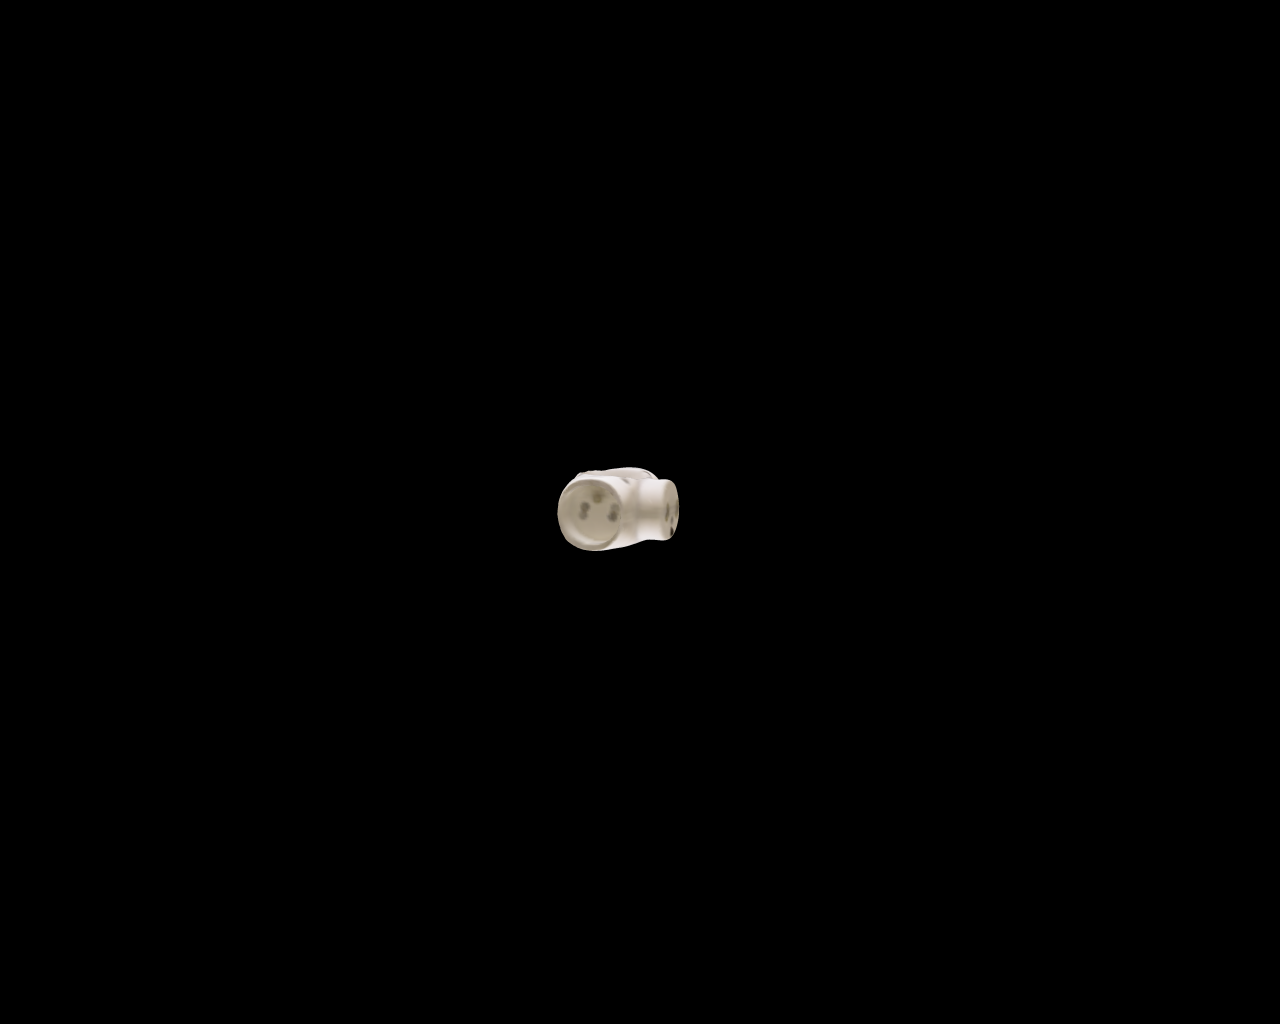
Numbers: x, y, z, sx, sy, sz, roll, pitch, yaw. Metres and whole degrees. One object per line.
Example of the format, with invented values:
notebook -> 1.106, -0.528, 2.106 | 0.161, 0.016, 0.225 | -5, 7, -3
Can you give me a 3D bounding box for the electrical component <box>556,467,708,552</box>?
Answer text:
electrical component -> 0.001, -0.003, 0.650 | 0.079, 0.044, 0.077 | 3, 8, 19
